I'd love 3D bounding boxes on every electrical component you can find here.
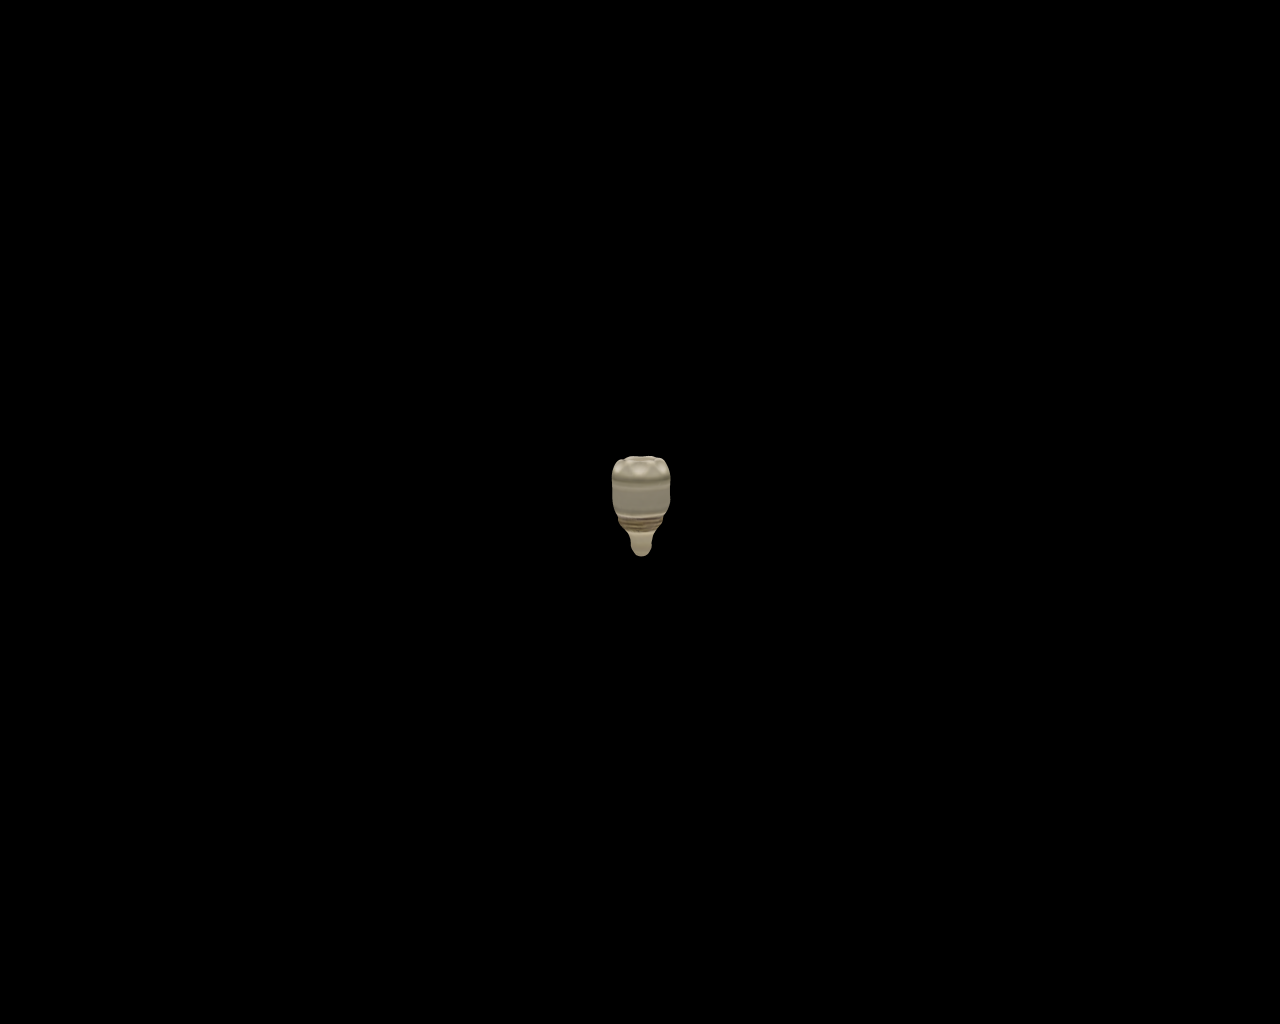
[{"bbox_3d":[0.001,-0.003,0.650,0.035,0.061,0.035,0,12,0],"label":"electrical component"}]
